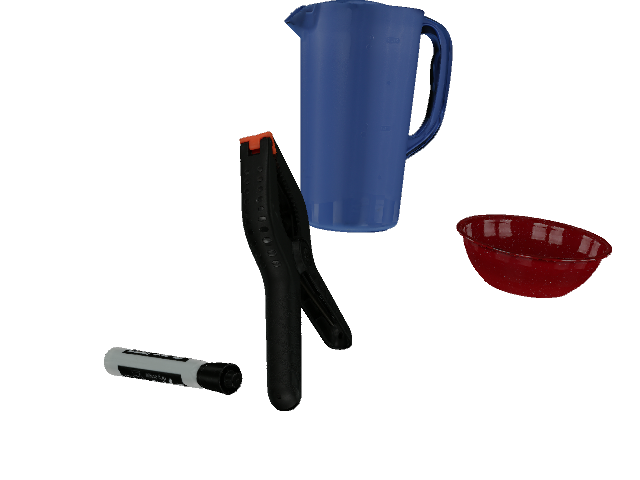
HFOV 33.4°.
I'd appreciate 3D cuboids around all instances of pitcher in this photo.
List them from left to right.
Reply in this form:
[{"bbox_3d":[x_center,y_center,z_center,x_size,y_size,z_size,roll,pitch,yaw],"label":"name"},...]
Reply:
[{"bbox_3d":[0.048,-0.135,1.153,0.149,0.243,0.144,7,11,25],"label":"pitcher"}]

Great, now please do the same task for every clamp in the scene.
[{"bbox_3d":[-0.023,0.018,0.860,0.036,0.210,0.164,-11,1,18],"label":"clamp"}]

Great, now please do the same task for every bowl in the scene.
[{"bbox_3d":[0.220,0.020,1.122,0.162,0.055,0.162,5,17,-2],"label":"bowl"}]

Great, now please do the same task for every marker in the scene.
[{"bbox_3d":[-0.093,0.081,0.671,0.121,0.020,0.020,2,1,43],"label":"marker"}]
